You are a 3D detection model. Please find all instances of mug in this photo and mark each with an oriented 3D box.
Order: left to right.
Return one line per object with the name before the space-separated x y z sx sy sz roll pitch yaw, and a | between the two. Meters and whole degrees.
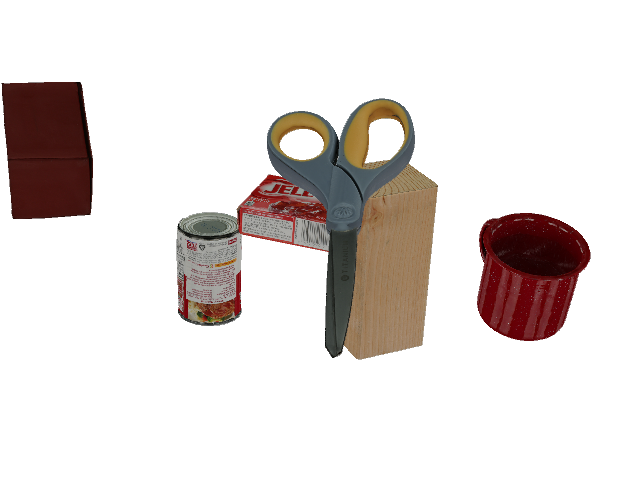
mug | 0.179 0.028 0.959 0.093 0.081 0.117 -18 44 -25

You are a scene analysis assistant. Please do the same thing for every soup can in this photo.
soup can | -0.117 0.029 1.121 0.068 0.102 0.068 2 23 -1

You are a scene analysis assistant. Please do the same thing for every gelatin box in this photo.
gelatin box | -0.017 -0.025 0.902 0.089 0.030 0.073 11 28 15

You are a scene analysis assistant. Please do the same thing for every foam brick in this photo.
foam brick | -0.177 -0.059 0.692 0.051 0.078 0.053 -4 -43 -17

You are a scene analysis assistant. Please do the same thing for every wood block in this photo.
wood block | 0.068 0.021 1.232 0.090 0.206 0.090 -10 29 -23

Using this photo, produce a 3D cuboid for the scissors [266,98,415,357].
scissors | -0.003 -0.018 0.587 0.096 0.016 0.201 9 44 17
